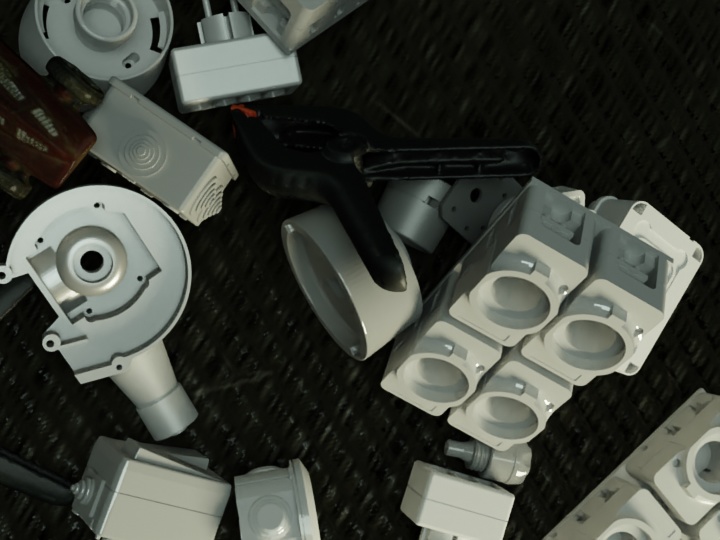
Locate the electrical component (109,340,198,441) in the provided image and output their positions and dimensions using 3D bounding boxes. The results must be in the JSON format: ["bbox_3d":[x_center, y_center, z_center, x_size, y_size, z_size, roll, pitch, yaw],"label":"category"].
[{"bbox_3d":[-0.140,0.083,0.734,0.044,0.044,0.065,-31,101,-10],"label":"electrical component"}]

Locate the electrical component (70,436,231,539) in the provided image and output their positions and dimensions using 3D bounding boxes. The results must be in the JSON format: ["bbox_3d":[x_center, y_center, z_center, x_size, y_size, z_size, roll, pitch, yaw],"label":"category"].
[{"bbox_3d":[-0.142,0.145,0.710,0.096,0.062,0.061,22,86,-30],"label":"electrical component"}]

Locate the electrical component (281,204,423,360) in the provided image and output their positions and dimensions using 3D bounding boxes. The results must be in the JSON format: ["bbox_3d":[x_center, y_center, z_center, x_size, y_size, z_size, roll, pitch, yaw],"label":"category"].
[{"bbox_3d":[0.000,0.000,0.731,0.060,0.108,0.108,-30,96,-17],"label":"electrical component"}]

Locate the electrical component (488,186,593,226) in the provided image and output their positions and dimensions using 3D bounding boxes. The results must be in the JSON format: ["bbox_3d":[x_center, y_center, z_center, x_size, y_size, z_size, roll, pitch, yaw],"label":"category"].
[{"bbox_3d":[0.126,-0.021,0.749,0.058,0.057,0.078,-11,109,-30],"label":"electrical component"}]

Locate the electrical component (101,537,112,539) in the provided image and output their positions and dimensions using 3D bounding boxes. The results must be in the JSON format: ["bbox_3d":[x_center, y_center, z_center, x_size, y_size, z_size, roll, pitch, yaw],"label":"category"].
[{"bbox_3d":[-0.166,0.221,0.718,0.061,0.062,0.096,-13,93,-12],"label":"electrical component"}]

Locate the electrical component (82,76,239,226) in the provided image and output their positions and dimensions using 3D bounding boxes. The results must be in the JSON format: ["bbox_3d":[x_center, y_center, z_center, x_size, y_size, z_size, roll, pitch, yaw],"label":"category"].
[{"bbox_3d":[-0.132,-0.074,0.704,0.100,0.099,0.048,34,86,0],"label":"electrical component"}]

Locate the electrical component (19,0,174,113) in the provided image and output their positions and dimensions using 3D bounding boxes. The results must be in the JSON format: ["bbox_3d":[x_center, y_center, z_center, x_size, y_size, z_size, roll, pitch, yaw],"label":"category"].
[{"bbox_3d":[-0.176,-0.161,0.725,0.099,0.064,0.099,4,79,-21],"label":"electrical component"}]

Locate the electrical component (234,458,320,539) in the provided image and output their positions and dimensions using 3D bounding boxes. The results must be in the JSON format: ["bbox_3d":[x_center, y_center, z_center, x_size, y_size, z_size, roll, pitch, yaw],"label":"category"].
[{"bbox_3d":[-0.056,0.172,0.733,0.051,0.080,0.080,-9,92,-6],"label":"electrical component"}]

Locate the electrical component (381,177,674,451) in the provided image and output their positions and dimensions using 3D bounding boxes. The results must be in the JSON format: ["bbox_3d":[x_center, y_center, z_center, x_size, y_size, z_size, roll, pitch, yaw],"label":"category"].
[{"bbox_3d":[0.103,0.040,0.710,0.105,0.186,0.060,29,46,-8],"label":"electrical component"}]

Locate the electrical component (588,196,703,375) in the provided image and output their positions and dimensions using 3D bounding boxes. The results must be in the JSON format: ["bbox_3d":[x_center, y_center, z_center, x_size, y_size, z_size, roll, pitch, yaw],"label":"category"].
[{"bbox_3d":[0.185,0.010,0.788,0.078,0.057,0.113,34,83,-21],"label":"electrical component"}]

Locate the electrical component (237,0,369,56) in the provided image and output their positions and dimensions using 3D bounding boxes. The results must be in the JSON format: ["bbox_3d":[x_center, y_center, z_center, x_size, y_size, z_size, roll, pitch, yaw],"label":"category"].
[{"bbox_3d":[-0.059,-0.233,0.712,0.150,0.061,0.089,48,62,2],"label":"electrical component"}]

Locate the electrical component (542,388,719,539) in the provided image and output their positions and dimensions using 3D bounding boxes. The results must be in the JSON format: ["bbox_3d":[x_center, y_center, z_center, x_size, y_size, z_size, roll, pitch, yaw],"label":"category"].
[{"bbox_3d":[0.236,0.192,0.804,0.186,0.060,0.105,-41,98,-9],"label":"electrical component"}]

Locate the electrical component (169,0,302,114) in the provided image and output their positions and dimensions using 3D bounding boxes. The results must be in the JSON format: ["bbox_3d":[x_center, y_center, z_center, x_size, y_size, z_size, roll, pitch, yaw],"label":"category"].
[{"bbox_3d":[-0.090,-0.154,0.739,0.083,0.047,0.075,-12,93,-12],"label":"electrical component"}]

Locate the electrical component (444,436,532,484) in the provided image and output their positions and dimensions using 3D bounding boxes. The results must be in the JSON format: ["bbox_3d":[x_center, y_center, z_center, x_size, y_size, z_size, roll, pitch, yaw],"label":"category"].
[{"bbox_3d":[0.092,0.135,0.786,0.061,0.035,0.035,13,88,-9],"label":"electrical component"}]

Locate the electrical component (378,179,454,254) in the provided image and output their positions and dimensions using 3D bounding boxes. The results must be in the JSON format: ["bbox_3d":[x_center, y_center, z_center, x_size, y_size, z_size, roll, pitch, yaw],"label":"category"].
[{"bbox_3d":[0.040,-0.043,0.765,0.055,0.055,0.047,28,88,-11],"label":"electrical component"}]

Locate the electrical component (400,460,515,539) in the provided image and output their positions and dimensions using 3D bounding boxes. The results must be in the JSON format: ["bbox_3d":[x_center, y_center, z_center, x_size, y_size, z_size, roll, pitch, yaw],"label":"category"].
[{"bbox_3d":[0.064,0.185,0.774,0.066,0.047,0.076,18,87,-11],"label":"electrical component"}]
